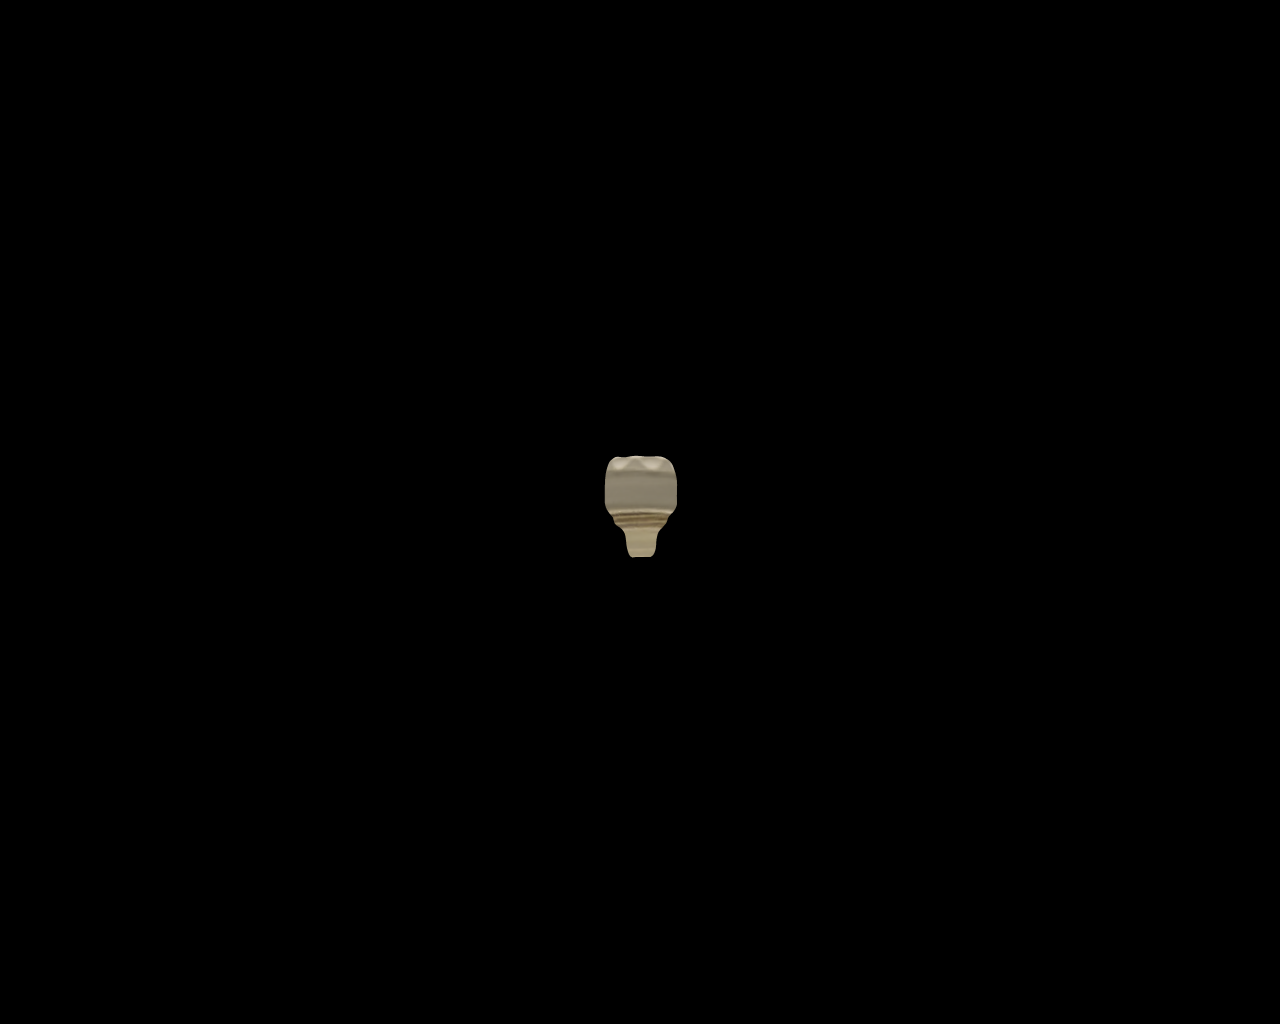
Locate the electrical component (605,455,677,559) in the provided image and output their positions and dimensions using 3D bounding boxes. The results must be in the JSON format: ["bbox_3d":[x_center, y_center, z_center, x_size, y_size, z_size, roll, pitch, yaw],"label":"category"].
[{"bbox_3d":[0.001,-0.003,0.650,0.043,0.062,0.043,0,-2,0],"label":"electrical component"}]
